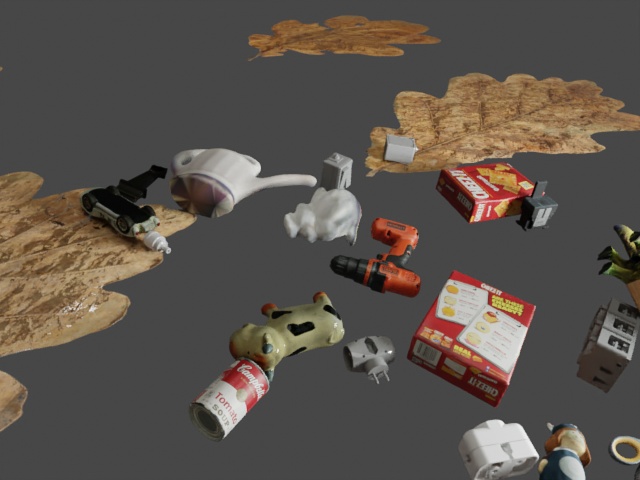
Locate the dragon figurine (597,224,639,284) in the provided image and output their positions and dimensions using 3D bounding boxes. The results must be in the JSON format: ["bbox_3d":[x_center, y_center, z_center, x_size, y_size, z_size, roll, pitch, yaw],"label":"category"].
[{"bbox_3d":[0.744,0.088,1.108,0.244,0.120,0.416,40,33,12],"label":"dragon figurine"}]

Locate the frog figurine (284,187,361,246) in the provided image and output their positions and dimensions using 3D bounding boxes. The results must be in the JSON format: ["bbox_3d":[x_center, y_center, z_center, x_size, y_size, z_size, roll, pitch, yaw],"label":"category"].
[{"bbox_3d":[0.003,-0.056,1.122,0.159,0.120,0.140,9,54,-19],"label":"frog figurine"}]

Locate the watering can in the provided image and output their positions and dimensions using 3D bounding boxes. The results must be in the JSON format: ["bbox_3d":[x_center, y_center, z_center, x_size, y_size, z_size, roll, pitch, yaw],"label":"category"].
[{"bbox_3d":[-0.197,-0.138,1.198,0.348,0.101,0.229,14,38,9],"label":"watering can"}]
